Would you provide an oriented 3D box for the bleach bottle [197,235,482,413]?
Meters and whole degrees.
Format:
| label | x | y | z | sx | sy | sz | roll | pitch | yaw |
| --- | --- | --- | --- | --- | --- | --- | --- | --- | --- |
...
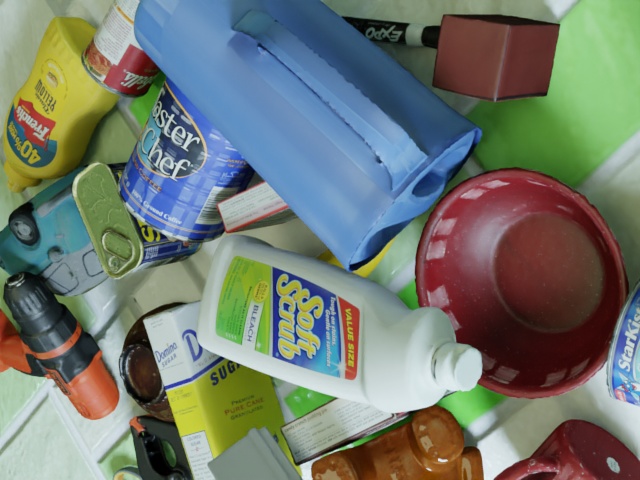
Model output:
| label | x | y | z | sx | sy | sz | roll | pitch | yaw |
| --- | --- | --- | --- | --- | --- | --- | --- | --- | --- |
| bleach bottle | 0.013 | 0.061 | 0.774 | 0.251 | 0.068 | 0.102 | 9 | 83 | 47 |

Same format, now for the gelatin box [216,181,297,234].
| label | x | y | z | sx | sy | sz | roll | pitch | yaw |
| --- | --- | --- | --- | --- | --- | --- | --- | --- | --- |
| gelatin box | -0.027 | -0.035 | 0.865 | 0.089 | 0.073 | 0.030 | -23 | 84 | 38 |

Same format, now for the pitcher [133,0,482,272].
| label | x | y | z | sx | sy | sz | roll | pitch | yaw |
| --- | --- | --- | --- | --- | --- | --- | --- | --- | --- |
| pitcher | -0.015 | -0.106 | 0.744 | 0.243 | 0.144 | 0.149 | 44 | 132 | 11 |

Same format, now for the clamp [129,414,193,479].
| label | x | y | z | sx | sy | sz | roll | pitch | yaw |
| --- | --- | --- | --- | --- | --- | --- | --- | --- | --- |
| clamp | -0.115 | 0.222 | 1.003 | 0.120 | 0.039 | 0.171 | -43 | 69 | 17 |

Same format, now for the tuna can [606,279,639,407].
| label | x | y | z | sx | sy | sz | roll | pitch | yaw |
| --- | --- | --- | --- | --- | --- | --- | --- | --- | --- |
| tuna can | 0.217 | 0.067 | 0.686 | 0.034 | 0.085 | 0.086 | 16 | 108 | 33 |

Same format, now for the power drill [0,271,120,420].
| label | x | y | z | sx | sy | sz | roll | pitch | yaw |
| --- | --- | --- | --- | --- | --- | --- | --- | --- | --- |
| power drill | -0.300 | 0.093 | 1.068 | 0.188 | 0.057 | 0.184 | 12 | 137 | 40 |

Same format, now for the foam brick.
| label | x | y | z | sx | sy | sz | roll | pitch | yaw |
| --- | --- | --- | --- | --- | --- | --- | --- | --- | --- |
| foam brick | 0.121 | -0.127 | 0.732 | 0.053 | 0.078 | 0.051 | 19 | 111 | 34 |

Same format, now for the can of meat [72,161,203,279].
| label | x | y | z | sx | sy | sz | roll | pitch | yaw |
| --- | --- | --- | --- | --- | --- | --- | --- | --- | --- |
| can of meat | -0.163 | -0.023 | 0.965 | 0.058 | 0.083 | 0.102 | -31 | 79 | 37 |

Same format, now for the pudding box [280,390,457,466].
| label | x | y | z | sx | sy | sz | roll | pitch | yaw |
| --- | --- | --- | --- | --- | --- | --- | --- | --- | --- |
| pudding box | 0.037 | 0.133 | 0.834 | 0.114 | 0.089 | 0.039 | -36 | 75 | 36 |

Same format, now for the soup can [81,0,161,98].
| label | x | y | z | sx | sy | sz | roll | pitch | yaw |
| --- | --- | --- | --- | --- | --- | --- | --- | --- | --- |
| soup can | -0.159 | -0.186 | 0.944 | 0.068 | 0.068 | 0.102 | 51 | 123 | 19 |

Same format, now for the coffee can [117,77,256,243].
| label | x | y | z | sx | sy | sz | roll | pitch | yaw |
| --- | --- | --- | --- | --- | --- | --- | --- | --- | --- |
| coffee can | -0.097 | -0.083 | 0.892 | 0.103 | 0.102 | 0.140 | 44 | 122 | 23 |

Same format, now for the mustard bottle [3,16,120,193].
| label | x | y | z | sx | sy | sz | roll | pitch | yaw |
| --- | --- | --- | --- | --- | --- | --- | --- | --- | --- |
| mustard bottle | -0.262 | -0.117 | 1.042 | 0.096 | 0.058 | 0.192 | 51 | 124 | 19 |

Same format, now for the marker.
| label | x | y | z | sx | sy | sz | roll | pitch | yaw |
| --- | --- | --- | --- | --- | --- | --- | --- | --- | --- |
| marker | 0.054 | -0.159 | 0.815 | 0.121 | 0.020 | 0.020 | 14 | 107 | 36 |

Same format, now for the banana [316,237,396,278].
| label | x | y | z | sx | sy | sz | roll | pitch | yaw |
| --- | --- | --- | --- | --- | --- | --- | --- | --- | --- |
| banana | -0.003 | 0.020 | 0.879 | 0.198 | 0.037 | 0.069 | -20 | 86 | 38 |

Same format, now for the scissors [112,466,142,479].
| label | x | y | z | sx | sy | sz | roll | pitch | yaw |
| --- | --- | --- | --- | --- | --- | --- | --- | --- | --- |
| scissors | -0.139 | 0.301 | 1.047 | 0.202 | 0.016 | 0.096 | 35 | 116 | 29 |

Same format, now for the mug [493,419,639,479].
| label | x | y | z | sx | sy | sz | roll | pitch | yaw |
| --- | --- | --- | --- | --- | --- | --- | --- | --- | --- |
| mug | 0.166 | 0.175 | 0.732 | 0.082 | 0.117 | 0.093 | -56 | 30 | 25 |

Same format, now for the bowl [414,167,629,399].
| label | x | y | z | sx | sy | sz | roll | pitch | yaw |
| --- | --- | --- | --- | --- | --- | --- | --- | --- | --- |
| bowl | 0.148 | 0.027 | 0.751 | 0.162 | 0.055 | 0.162 | 8 | 103 | 37 |

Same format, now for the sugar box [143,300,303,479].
| label | x | y | z | sx | sy | sz | roll | pitch | yaw |
| --- | --- | --- | --- | --- | --- | --- | --- | --- | --- |
| sugar box | -0.083 | 0.138 | 0.926 | 0.048 | 0.093 | 0.176 | -20 | 86 | 39 |
